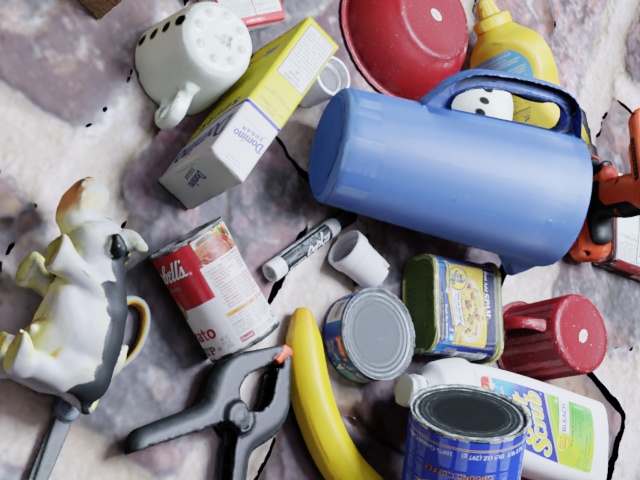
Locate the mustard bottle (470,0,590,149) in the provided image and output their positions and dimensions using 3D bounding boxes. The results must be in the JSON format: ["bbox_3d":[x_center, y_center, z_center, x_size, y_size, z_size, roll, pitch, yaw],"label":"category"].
[{"bbox_3d":[0.211,-0.167,1.138,0.058,0.096,0.191,-25,93,-36],"label":"mustard bottle"}]

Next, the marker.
[{"bbox_3d":[-0.006,0.001,0.980,0.120,0.020,0.020,-37,100,-37],"label":"marker"}]

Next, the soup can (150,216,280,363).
[{"bbox_3d":[-0.086,0.041,0.879,0.068,0.069,0.102,-35,99,-38],"label":"soup can"}]

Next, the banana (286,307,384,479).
[{"bbox_3d":[0.009,0.158,0.940,0.069,0.037,0.198,-36,102,-57],"label":"banana"}]

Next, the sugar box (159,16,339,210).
[{"bbox_3d":[-0.061,-0.111,0.923,0.048,0.094,0.176,46,55,-17],"label":"sugar box"}]

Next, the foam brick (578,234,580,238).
[{"bbox_3d":[0.230,-0.019,1.140,0.078,0.051,0.053,-7,82,-38],"label":"foam brick"}]

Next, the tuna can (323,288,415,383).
[{"bbox_3d":[0.045,0.089,0.984,0.086,0.034,0.086,11,71,-34],"label":"tuna can"}]

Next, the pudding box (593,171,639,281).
[{"bbox_3d":[0.361,-0.015,1.245,0.089,0.039,0.113,18,69,-33],"label":"pudding box"}]

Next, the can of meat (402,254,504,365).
[{"bbox_3d":[0.128,0.067,1.038,0.083,0.058,0.102,11,71,-33],"label":"can of meat"}]

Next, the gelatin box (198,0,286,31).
[{"bbox_3d":[-0.080,-0.237,0.984,0.073,0.030,0.089,-21,93,-38],"label":"gelatin box"}]

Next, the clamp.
[{"bbox_3d":[-0.083,0.145,0.872,0.120,0.039,0.171,45,51,-26],"label":"clamp"}]

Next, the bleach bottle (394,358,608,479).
[{"bbox_3d":[0.173,0.177,1.028,0.250,0.068,0.102,19,68,-33],"label":"bleach bottle"}]

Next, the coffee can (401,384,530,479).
[{"bbox_3d":[0.120,0.209,0.920,0.102,0.103,0.140,-10,113,-38],"label":"coffee can"}]

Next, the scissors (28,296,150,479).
[{"bbox_3d":[-0.202,0.109,0.807,0.096,0.016,0.201,45,55,-16],"label":"scissors"}]

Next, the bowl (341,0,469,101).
[{"bbox_3d":[0.101,-0.221,1.099,0.161,0.055,0.162,11,71,-35],"label":"bowl"}]

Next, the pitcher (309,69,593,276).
[{"bbox_3d":[0.121,-0.072,0.989,0.242,0.145,0.149,13,65,-16],"label":"pitcher"}]

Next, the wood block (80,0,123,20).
[{"bbox_3d":[-0.145,-0.298,0.915,0.090,0.091,0.205,44,56,-19],"label":"wood block"}]

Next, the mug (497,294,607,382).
[{"bbox_3d":[0.229,0.098,1.087,0.117,0.082,0.093,22,65,-31],"label":"mug"}]

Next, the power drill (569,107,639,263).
[{"bbox_3d":[0.311,-0.080,1.135,0.057,0.188,0.184,-5,80,-17],"label":"power drill"}]
